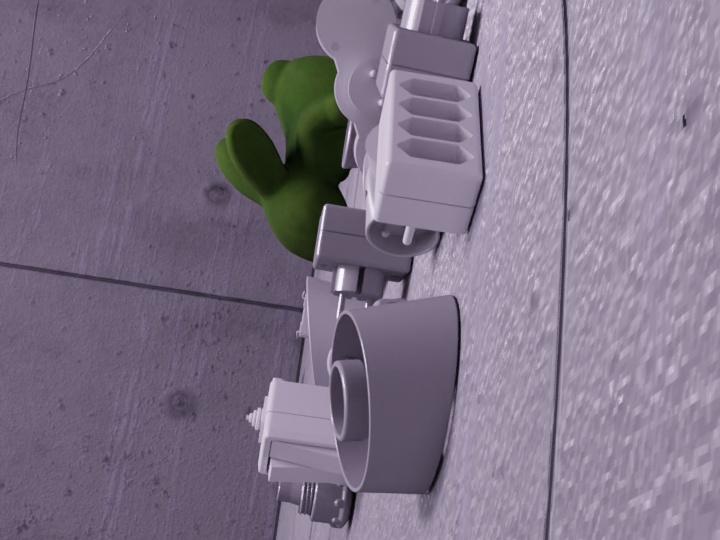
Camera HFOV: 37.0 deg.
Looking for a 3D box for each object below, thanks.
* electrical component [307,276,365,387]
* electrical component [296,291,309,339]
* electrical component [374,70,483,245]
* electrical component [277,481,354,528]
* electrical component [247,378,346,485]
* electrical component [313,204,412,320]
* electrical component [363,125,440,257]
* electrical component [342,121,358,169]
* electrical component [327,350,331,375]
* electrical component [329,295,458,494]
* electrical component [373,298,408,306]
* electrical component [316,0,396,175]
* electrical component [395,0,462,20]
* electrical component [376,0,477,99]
[{"bbox_3d":[-0.025,0.059,0.984,0.099,0.064,0.099,-171,90,-86],"label":"electrical component"},{"bbox_3d":[-0.029,0.049,1.073,0.042,0.064,0.081,-178,97,-87],"label":"electrical component"},{"bbox_3d":[0.031,-0.047,0.559,0.083,0.047,0.075,-86,6,-47],"label":"electrical component"},{"bbox_3d":[-0.037,0.186,0.890,0.048,0.062,0.048,-171,90,-86],"label":"electrical component"},{"bbox_3d":[-0.042,0.129,0.839,0.061,0.096,0.061,104,173,-50],"label":"electrical component"},{"bbox_3d":[0.000,0.000,0.755,0.047,0.066,0.076,120,159,-78],"label":"electrical component"},{"bbox_3d":[0.024,-0.061,0.627,0.079,0.044,0.077,73,-162,-52],"label":"electrical component"},{"bbox_3d":[0.017,-0.093,0.794,0.045,0.055,0.045,-171,90,-86],"label":"electrical component"},{"bbox_3d":[0.000,0.066,0.767,0.055,0.045,0.045,123,156,-81],"label":"electrical component"},{"bbox_3d":[0.019,0.063,0.538,0.099,0.064,0.099,178,90,-77],"label":"electrical component"},{"bbox_3d":[0.018,0.049,0.628,0.035,0.035,0.061,-89,6,-62],"label":"electrical component"},{"bbox_3d":[0.010,-0.118,0.700,0.073,0.052,0.138,-105,-3,-81],"label":"electrical component"},{"bbox_3d":[0.045,-0.184,0.694,0.055,0.048,0.066,-57,-23,-81],"label":"electrical component"},{"bbox_3d":[0.041,-0.135,0.619,0.065,0.047,0.076,-96,18,-74],"label":"electrical component"}]
